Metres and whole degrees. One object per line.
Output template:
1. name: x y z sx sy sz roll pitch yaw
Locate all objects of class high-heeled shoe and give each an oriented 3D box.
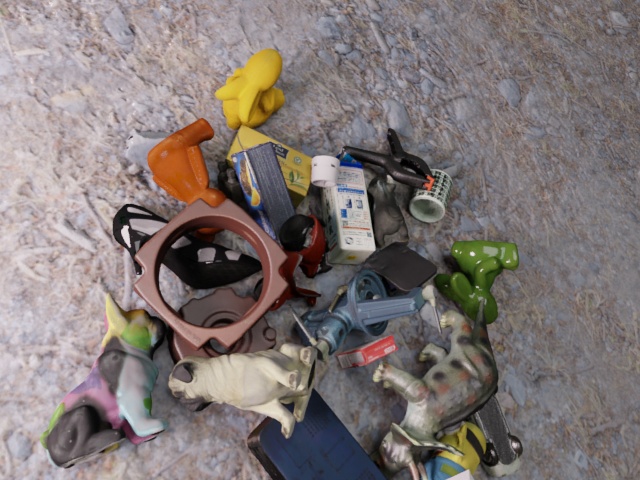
1. high-heeled shoe: -0.228 0.003 0.934 0.249 0.086 0.145 3 51 -30

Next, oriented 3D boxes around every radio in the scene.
1. radio: 0.000 0.360 0.853 0.131 0.073 0.229 -36 81 -33

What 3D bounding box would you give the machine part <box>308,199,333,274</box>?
1. machine part: -0.002 -0.003 1.036 0.039 0.084 0.139 -7 75 -2

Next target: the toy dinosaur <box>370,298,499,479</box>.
1. toy dinosaur: 0.232 0.251 0.941 0.405 0.131 0.192 -35 57 -23

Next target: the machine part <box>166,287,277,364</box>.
1. machine part: -0.161 0.165 0.888 0.179 0.056 0.179 10 60 -19

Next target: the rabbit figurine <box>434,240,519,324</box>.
1. rabbit figurine: 0.333 0.089 1.125 0.159 0.121 0.170 8 77 -17

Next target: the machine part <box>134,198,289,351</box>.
1. machine part: -0.166 0.053 0.834 0.201 0.087 0.201 45 73 -2

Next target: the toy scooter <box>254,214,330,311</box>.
1. toy scooter: -0.033 0.052 0.960 0.135 0.075 0.184 36 76 -42

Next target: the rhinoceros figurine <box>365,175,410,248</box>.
1. rhinoceros figurine: 0.130 -0.065 1.102 0.073 0.111 0.190 -16 30 7

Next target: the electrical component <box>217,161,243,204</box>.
1. electrical component: -0.171 -0.098 1.013 0.021 0.093 0.063 -25 39 -28

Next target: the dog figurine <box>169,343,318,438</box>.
1. dog figurine: -0.110 0.200 0.813 0.191 0.172 0.121 11 91 13

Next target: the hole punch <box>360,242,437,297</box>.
1. hole punch: 0.154 0.076 1.073 0.142 0.092 0.116 -32 58 -33

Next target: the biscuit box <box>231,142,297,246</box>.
1. biscuit box: -0.094 -0.072 0.986 0.063 0.059 0.202 -28 107 -33

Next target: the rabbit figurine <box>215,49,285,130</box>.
1. rabbit figurine: -0.138 -0.307 1.072 0.122 0.173 0.162 44 51 -4

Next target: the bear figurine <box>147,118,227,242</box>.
1. bear figurine: -0.213 -0.101 0.967 0.195 0.120 0.132 51 32 -10

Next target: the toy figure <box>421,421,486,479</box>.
1. toy figure: 0.230 0.397 0.936 0.089 0.082 0.180 51 46 -17

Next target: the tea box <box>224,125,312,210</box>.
1. tea box: -0.102 -0.142 1.066 0.169 0.068 0.098 23 58 -12

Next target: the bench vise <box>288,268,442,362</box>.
1. bench vise: 0.081 0.121 0.924 0.223 0.241 0.128 -27 100 -57

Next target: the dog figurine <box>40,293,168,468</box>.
1. dog figurine: -0.308 0.193 0.778 0.191 0.108 0.219 -11 66 -26

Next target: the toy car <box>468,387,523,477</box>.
1. toy car: 0.317 0.341 1.020 0.073 0.056 0.202 -9 67 -22
